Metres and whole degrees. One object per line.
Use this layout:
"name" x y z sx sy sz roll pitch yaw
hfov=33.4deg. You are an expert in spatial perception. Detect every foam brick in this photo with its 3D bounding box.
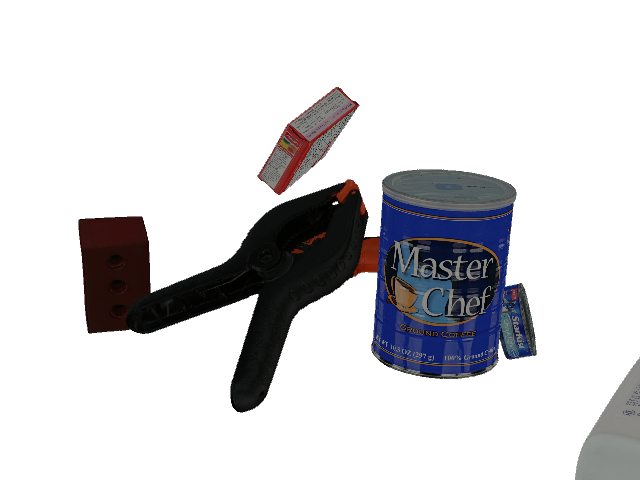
"foam brick" -0.164 0.026 0.853 0.053 0.078 0.051 -5 27 -13

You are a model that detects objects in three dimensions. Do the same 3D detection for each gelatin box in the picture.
"gelatin box" -0.012 -0.091 0.968 0.089 0.030 0.073 -44 -7 -44

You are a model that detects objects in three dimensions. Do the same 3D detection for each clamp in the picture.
"clamp" -0.027 0.030 0.667 0.120 0.171 0.039 43 -16 36

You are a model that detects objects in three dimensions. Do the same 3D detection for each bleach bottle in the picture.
"bleach bottle" 0.244 0.095 0.655 0.103 0.068 0.250 18 29 28

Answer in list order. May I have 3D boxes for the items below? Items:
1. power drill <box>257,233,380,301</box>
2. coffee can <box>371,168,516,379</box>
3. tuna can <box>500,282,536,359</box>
"power drill" 0.041 0.031 1.120 0.188 0.057 0.184 6 31 16
"coffee can" 0.095 0.024 0.838 0.103 0.140 0.103 3 17 -1
"tuna can" 0.225 0.094 1.236 0.034 0.086 0.086 -12 -3 15
